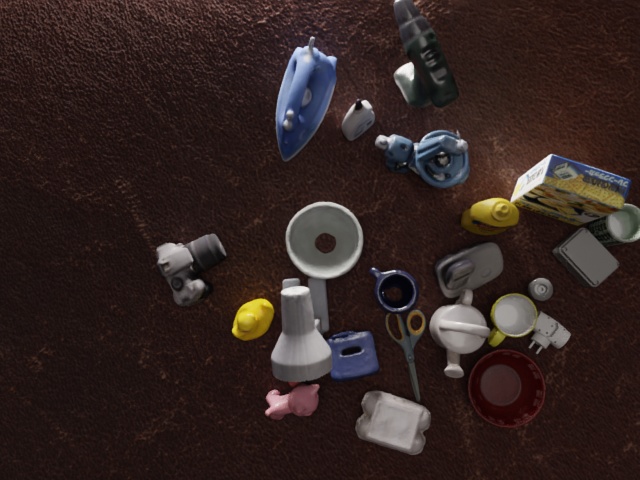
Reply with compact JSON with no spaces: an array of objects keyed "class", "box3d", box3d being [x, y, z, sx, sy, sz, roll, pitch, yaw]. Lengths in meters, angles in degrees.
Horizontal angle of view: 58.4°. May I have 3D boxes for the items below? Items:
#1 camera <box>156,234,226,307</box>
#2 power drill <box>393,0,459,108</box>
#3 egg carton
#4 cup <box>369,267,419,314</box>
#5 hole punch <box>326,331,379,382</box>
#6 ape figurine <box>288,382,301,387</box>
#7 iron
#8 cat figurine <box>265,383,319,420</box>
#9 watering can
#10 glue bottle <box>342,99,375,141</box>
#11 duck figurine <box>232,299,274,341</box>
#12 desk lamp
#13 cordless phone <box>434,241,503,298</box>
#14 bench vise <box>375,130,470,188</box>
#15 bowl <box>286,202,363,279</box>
[{"class":"camera","box3d":[-0.271,0.055,1.243,0.137,0.101,0.143,-27,83,-1]},{"class":"power drill","box3d":[0.211,-0.374,1.217,0.075,0.208,0.229,-28,83,-1]},{"class":"egg carton","box3d":[0.154,0.383,1.204,0.150,0.069,0.107,15,84,4]},{"class":"cup","box3d":[0.150,0.104,1.223,0.117,0.095,0.092,41,87,6]},{"class":"hole punch","box3d":[0.065,0.244,1.213,0.108,0.091,0.101,-12,83,1]},{"class":"ape figurine","box3d":[-0.055,0.274,1.214,0.076,0.092,0.078,7,84,3]},{"class":"iron","box3d":[-0.044,-0.308,1.254,0.118,0.141,0.258,16,84,4]},{"class":"cat figurine","box3d":[-0.055,0.341,1.194,0.128,0.118,0.067,-18,83,1]},{"class":"watering can","box3d":[0.286,0.188,1.158,0.101,0.194,0.173,-10,83,2]},{"class":"glue bottle","box3d":[0.083,-0.268,1.228,0.078,0.173,0.037,-38,83,-2]},{"class":"duck figurine","box3d":[-0.148,0.172,1.232,0.104,0.086,0.077,-44,83,-3]},{"class":"desk lamp","box3d":[-0.039,0.174,1.163,0.118,0.213,0.203,-5,83,2]},{"class":"cordless phone","box3d":[0.315,0.056,1.176,0.147,0.185,0.094,-28,83,-1]},{"class":"bench vise","box3d":[0.219,-0.171,1.188,0.207,0.220,0.121,-1,83,3]},{"class":"bowl","box3d":[0.011,0.004,1.250,0.167,0.075,0.167,0,84,3]}]
